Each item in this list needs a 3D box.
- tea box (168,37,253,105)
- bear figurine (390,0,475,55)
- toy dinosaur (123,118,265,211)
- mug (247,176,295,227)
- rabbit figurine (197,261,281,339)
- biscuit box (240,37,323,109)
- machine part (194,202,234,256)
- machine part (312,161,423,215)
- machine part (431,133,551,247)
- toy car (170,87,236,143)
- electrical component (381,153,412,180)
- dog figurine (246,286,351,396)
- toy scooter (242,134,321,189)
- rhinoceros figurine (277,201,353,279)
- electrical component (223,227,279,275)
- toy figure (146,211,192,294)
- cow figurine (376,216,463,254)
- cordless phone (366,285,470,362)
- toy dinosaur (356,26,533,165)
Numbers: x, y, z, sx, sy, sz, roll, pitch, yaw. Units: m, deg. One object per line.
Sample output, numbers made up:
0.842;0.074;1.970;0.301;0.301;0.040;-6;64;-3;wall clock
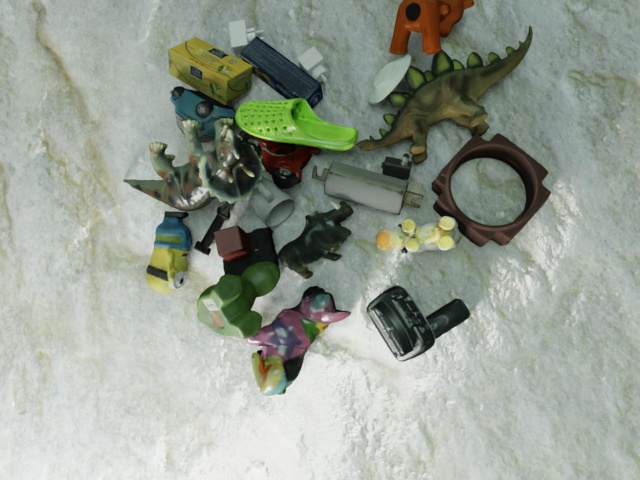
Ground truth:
-0.249;-0.384;1.218;0.170;0.068;0.098;29;48;14;tea box
0.246;-0.469;1.164;0.120;0.196;0.131;13;112;35;bear figurine
-0.269;-0.131;1.136;0.405;0.131;0.192;-26;75;36;toy dinosaur
-0.122;-0.094;1.157;0.081;0.109;0.107;-45;66;-3;mug
-0.149;0.111;1.058;0.170;0.159;0.121;-39;97;-39;rabbit figurine
-0.087;-0.374;1.226;0.203;0.059;0.063;40;84;12;biscuit box
-0.225;-0.033;1.174;0.039;0.084;0.139;30;93;-20;machine part
0.098;-0.110;1.147;0.243;0.079;0.079;16;81;8;machine part
0.351;-0.103;1.113;0.201;0.087;0.201;42;88;12;machine part
-0.271;-0.274;1.209;0.162;0.109;0.102;29;107;19;toy car
0.161;-0.153;1.140;0.063;0.094;0.021;14;61;7;electrical component
-0.036;0.199;1.088;0.219;0.108;0.191;-16;77;0;dog figurine
-0.079;-0.190;1.177;0.135;0.075;0.184;-34;57;-23;toy scooter
-0.002;-0.003;1.144;0.190;0.073;0.112;-40;67;0;rhinoceros figurine
-0.148;0.047;1.153;0.115;0.058;0.134;-12;78;6;electrical component
-0.326;0.026;1.166;0.089;0.082;0.180;1;86;26;toy figure
0.206;-0.007;1.115;0.168;0.098;0.068;-4;84;25;cow figurine
0.204;0.146;1.094;0.184;0.088;0.146;-29;77;-11;cordless phone
0.282;-0.310;1.153;0.471;0.105;0.198;-26;74;-5;toy dinosaur
